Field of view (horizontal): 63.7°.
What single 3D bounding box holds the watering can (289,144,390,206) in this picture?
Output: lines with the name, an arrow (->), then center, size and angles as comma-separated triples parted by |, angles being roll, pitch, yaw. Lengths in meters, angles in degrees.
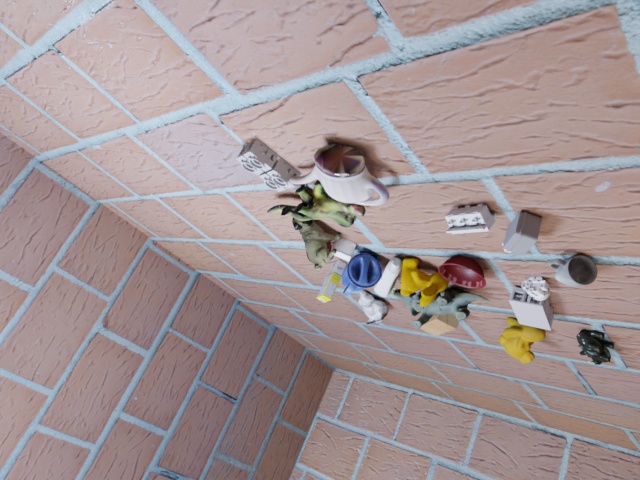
watering can -> 0.034, -0.186, 1.502 | 0.349, 0.106, 0.220 | 16, 155, 24

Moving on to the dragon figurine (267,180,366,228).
dragon figurine -> 0.005, -0.089, 1.768 | 0.241, 0.124, 0.408 | 28, 160, -27

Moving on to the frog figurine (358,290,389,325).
frog figurine -> 0.242, 0.300, 2.403 | 0.159, 0.123, 0.136 | 65, 162, 1
